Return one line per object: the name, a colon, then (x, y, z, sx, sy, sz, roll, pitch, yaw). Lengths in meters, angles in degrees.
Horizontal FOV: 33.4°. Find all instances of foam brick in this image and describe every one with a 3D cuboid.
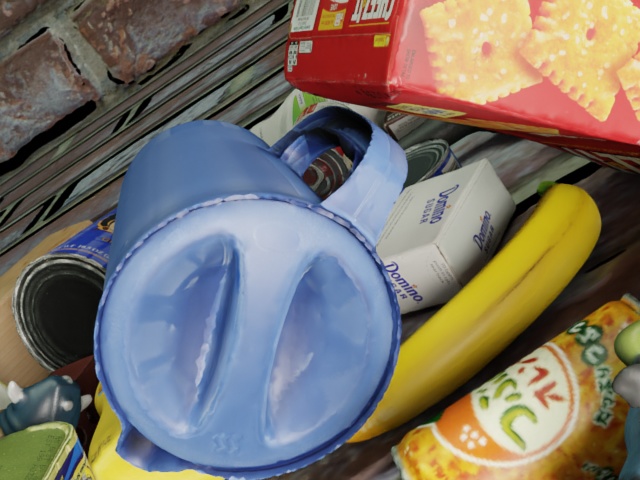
foam brick: (-0.169, 0.125, 0.722, 0.051, 0.053, 0.078, -25, 20, 31)

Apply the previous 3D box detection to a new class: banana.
banana: (0.086, 0.030, 0.530, 0.197, 0.037, 0.070, -43, 2, -26)

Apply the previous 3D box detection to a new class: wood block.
wood block: (-0.265, 0.085, 0.944, 0.090, 0.091, 0.205, -15, 27, 48)

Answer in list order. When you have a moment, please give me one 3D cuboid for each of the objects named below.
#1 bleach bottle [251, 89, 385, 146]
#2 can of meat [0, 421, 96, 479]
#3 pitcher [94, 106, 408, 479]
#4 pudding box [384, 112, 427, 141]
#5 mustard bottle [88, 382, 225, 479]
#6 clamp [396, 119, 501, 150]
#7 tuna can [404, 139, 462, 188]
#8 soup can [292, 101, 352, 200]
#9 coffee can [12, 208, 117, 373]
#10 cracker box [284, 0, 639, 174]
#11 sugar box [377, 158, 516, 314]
bleach bottle: (0.022, -0.130, 0.986, 0.251, 0.068, 0.102, -31, 47, 20)
can of meat: (-0.139, 0.151, 0.522, 0.057, 0.084, 0.102, -12, 22, 11)
pitcher: (-0.043, 0.003, 0.562, 0.149, 0.145, 0.243, -8, 19, -8)
pudding box: (0.109, -0.122, 0.872, 0.114, 0.039, 0.090, -30, 19, 19)
mustard bottle: (-0.091, 0.091, 0.654, 0.096, 0.058, 0.192, -30, 17, -2)
clamp: (0.115, -0.098, 0.773, 0.172, 0.039, 0.120, -1, 63, 42)
tuna can: (0.060, -0.031, 0.735, 0.086, 0.033, 0.086, -32, 17, 11)
soup can: (0.001, -0.069, 0.888, 0.069, 0.068, 0.102, -28, 18, 22)
coffee can: (-0.148, 0.033, 0.802, 0.103, 0.103, 0.140, -26, 9, 27)
cracker box: (0.105, -0.079, 0.505, 0.164, 0.213, 0.072, -152, 75, -71)
sugar box: (0.028, 0.013, 0.662, 0.177, 0.048, 0.093, -16, 26, 39)
